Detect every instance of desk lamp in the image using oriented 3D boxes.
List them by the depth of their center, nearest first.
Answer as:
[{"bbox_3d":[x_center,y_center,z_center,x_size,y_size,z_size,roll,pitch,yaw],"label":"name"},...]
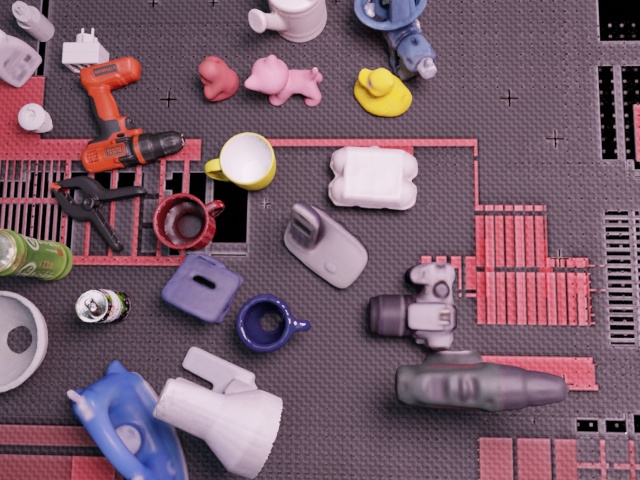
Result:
[{"bbox_3d":[-0.154,0.256,0.868,0.203,0.213,0.118,23,85,5],"label":"desk lamp"}]

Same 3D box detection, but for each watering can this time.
[{"bbox_3d":[-0.046,-0.413,0.955,0.101,0.194,0.173,21,84,5],"label":"watering can"}]

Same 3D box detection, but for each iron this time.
[{"bbox_3d":[-0.301,0.323,0.902,0.118,0.141,0.258,-38,83,-2],"label":"iron"}]

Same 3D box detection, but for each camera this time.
[{"bbox_3d":[0.148,0.107,0.930,0.136,0.101,0.143,1,83,3],"label":"camera"}]

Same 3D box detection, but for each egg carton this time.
[{"bbox_3d":[0.090,-0.105,0.974,0.150,0.069,0.107,3,83,3],"label":"egg carton"}]

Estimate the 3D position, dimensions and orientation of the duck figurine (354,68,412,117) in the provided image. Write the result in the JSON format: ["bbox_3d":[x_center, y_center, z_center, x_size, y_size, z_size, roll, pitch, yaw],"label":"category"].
[{"bbox_3d":[0.109,-0.261,0.984,0.104,0.086,0.077,26,85,6],"label":"duck figurine"}]

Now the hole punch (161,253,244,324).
[{"bbox_3d":[-0.195,0.078,0.953,0.108,0.091,0.101,25,85,6],"label":"hole punch"}]

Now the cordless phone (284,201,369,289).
[{"bbox_3d":[0.008,0.003,0.906,0.147,0.185,0.094,36,86,7],"label":"cordless phone"}]

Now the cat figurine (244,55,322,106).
[{"bbox_3d":[-0.061,-0.278,0.978,0.127,0.118,0.067,-2,83,3],"label":"cat figurine"}]

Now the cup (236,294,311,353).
[{"bbox_3d":[-0.071,0.136,0.939,0.117,0.095,0.092,2,83,3],"label":"cup"}]

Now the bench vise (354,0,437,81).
[{"bbox_3d":[0.141,-0.374,0.929,0.121,0.220,0.207,-45,83,-3],"label":"bench vise"}]

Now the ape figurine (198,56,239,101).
[{"bbox_3d":[-0.184,-0.285,0.997,0.076,0.092,0.078,19,84,5],"label":"ape figurine"}]

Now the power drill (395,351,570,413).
[{"bbox_3d":[0.224,0.211,0.859,0.229,0.208,0.076,-2,83,2],"label":"power drill"}]

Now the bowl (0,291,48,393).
[{"bbox_3d":[-0.528,0.170,0.965,0.167,0.075,0.167,0,83,3],"label":"bowl"}]

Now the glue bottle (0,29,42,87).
[{"bbox_3d":[-0.550,-0.327,0.978,0.037,0.173,0.078,37,86,7],"label":"glue bottle"}]
